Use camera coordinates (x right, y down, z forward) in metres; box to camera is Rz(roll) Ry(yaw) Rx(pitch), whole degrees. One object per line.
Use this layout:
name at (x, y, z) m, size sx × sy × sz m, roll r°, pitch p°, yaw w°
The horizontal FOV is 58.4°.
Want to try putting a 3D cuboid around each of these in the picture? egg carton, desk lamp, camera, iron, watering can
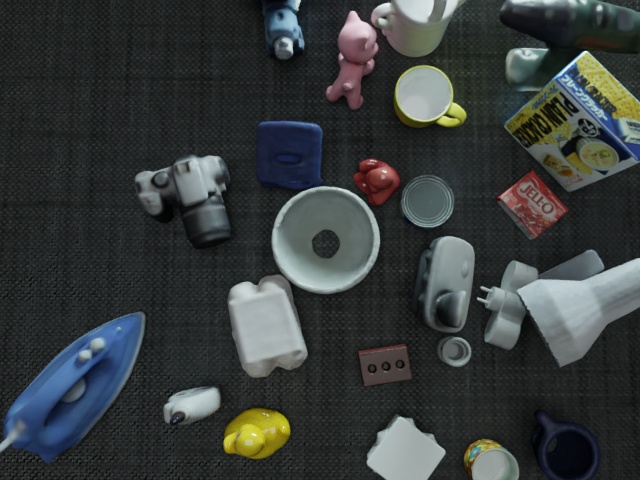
egg carton at (-0.084, 0.134, 0.894) m, size 0.107 × 0.069 × 0.150 m, roll -16°, pitch 85°, yaw -2°
desk lamp at (0.375, 0.087, 0.833) m, size 0.203 × 0.213 × 0.118 m, roll -28°, pitch 85°, yaw -3°
camera at (-0.204, -0.054, 0.896) m, size 0.143 × 0.101 × 0.137 m, roll -17°, pitch 85°, yaw -2°
iron at (-0.366, 0.208, 0.847) m, size 0.118 × 0.141 × 0.258 m, roll 39°, pitch 85°, yaw 3°
watering can at (0.167, -0.375, 0.887) m, size 0.173 × 0.194 × 0.101 m, roll -39°, pitch 86°, yaw -4°

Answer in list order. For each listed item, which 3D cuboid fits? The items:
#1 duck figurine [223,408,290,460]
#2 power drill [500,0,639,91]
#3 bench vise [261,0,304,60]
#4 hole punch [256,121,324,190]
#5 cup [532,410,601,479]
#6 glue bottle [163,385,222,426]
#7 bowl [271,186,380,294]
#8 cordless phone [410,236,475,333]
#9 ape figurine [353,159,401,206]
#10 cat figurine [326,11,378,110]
duck figurine at (-0.098, 0.300, 0.869) m, size 0.104 × 0.086 × 0.077 m, roll -10°, pitch 84°, yaw -2°
power drill at (0.361, -0.299, 0.874) m, size 0.229 × 0.208 × 0.076 m, roll 1°, pitch 84°, yaw 0°
bench vise at (-0.057, -0.395, 0.873) m, size 0.121 × 0.219 × 0.207 m, roll -25°, pitch 85°, yaw -3°
hole punch at (-0.046, -0.132, 0.911) m, size 0.108 × 0.091 × 0.101 m, roll 2°, pitch 84°, yaw 0°
cup at (0.353, 0.304, 0.870) m, size 0.092 × 0.095 × 0.118 m, roll -35°, pitch 85°, yaw -4°
glue bottle at (-0.192, 0.245, 0.830) m, size 0.078 × 0.173 × 0.037 m, roll -10°, pitch 84°, yaw -1°
bowl at (0.008, 0.003, 0.906) m, size 0.167 × 0.074 × 0.167 m, roll 0°, pitch 84°, yaw -1°
cordless phone at (0.198, 0.065, 0.847) m, size 0.094 × 0.185 × 0.148 m, roll 7°, pitch 84°, yaw 0°
ape figurine at (0.093, -0.095, 0.908) m, size 0.076 × 0.092 × 0.078 m, roll 0°, pitch 84°, yaw 0°
cat figurine at (0.054, -0.289, 0.915) m, size 0.067 × 0.117 × 0.128 m, roll 15°, pitch 84°, yaw 1°
